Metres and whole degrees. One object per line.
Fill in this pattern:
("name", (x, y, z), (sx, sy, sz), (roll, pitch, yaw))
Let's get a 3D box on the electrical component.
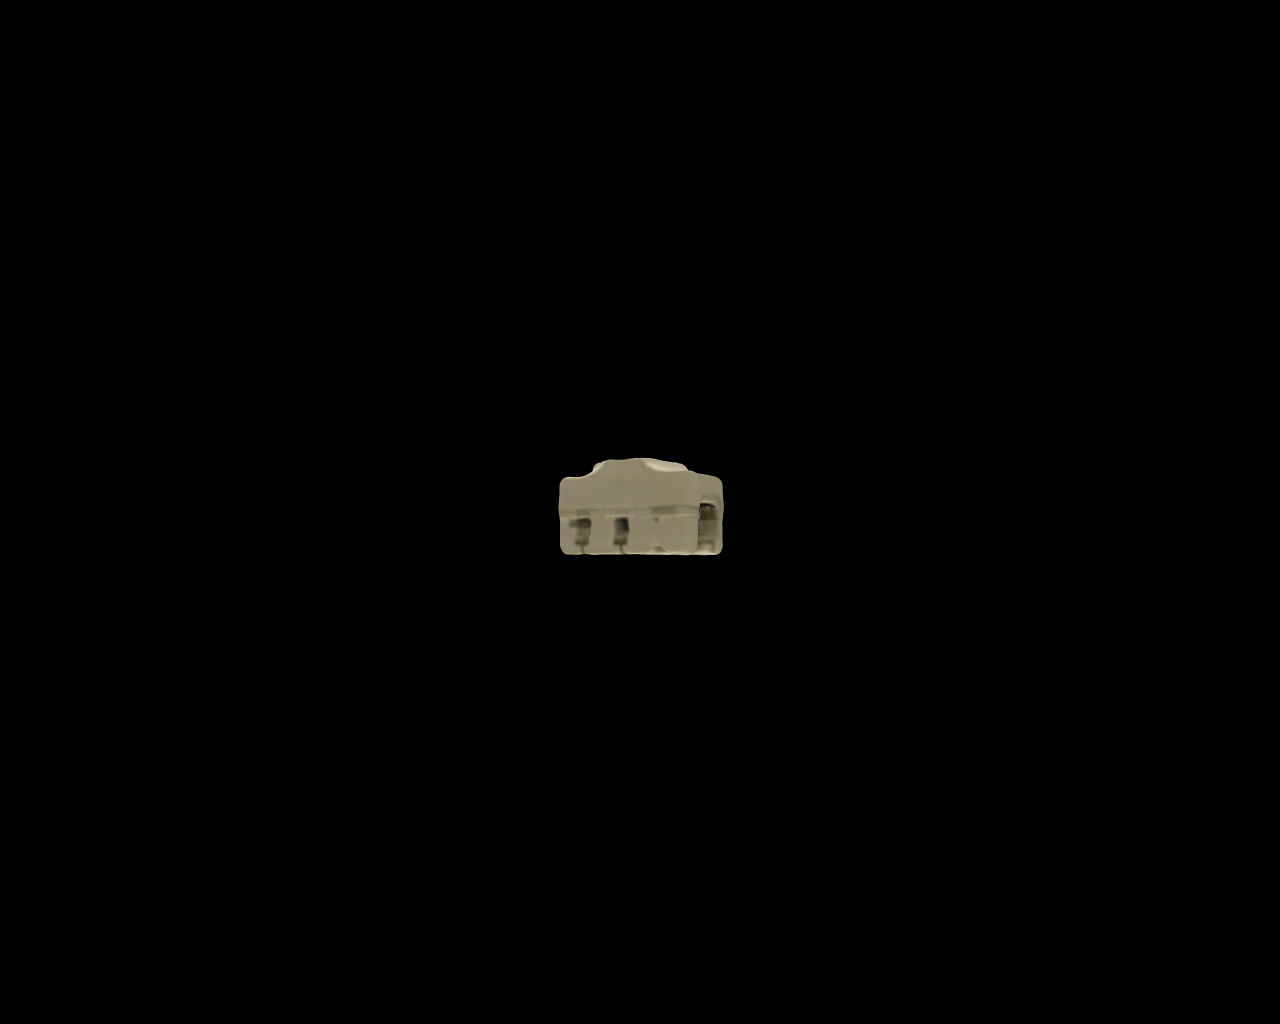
("electrical component", (0.001, -0.003, 0.650), (0.089, 0.055, 0.050), (-2, -4, 27))
